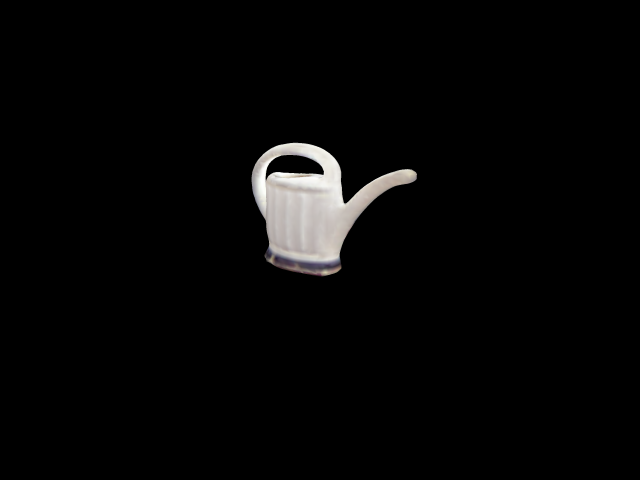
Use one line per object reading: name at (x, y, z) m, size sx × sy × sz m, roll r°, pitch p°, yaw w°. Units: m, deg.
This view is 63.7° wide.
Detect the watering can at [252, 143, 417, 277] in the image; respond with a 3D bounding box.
watering can at (0.003, -0.043, 0.850) m, size 0.349 × 0.221 × 0.105 m, roll 16°, pitch 22°, yaw 42°
